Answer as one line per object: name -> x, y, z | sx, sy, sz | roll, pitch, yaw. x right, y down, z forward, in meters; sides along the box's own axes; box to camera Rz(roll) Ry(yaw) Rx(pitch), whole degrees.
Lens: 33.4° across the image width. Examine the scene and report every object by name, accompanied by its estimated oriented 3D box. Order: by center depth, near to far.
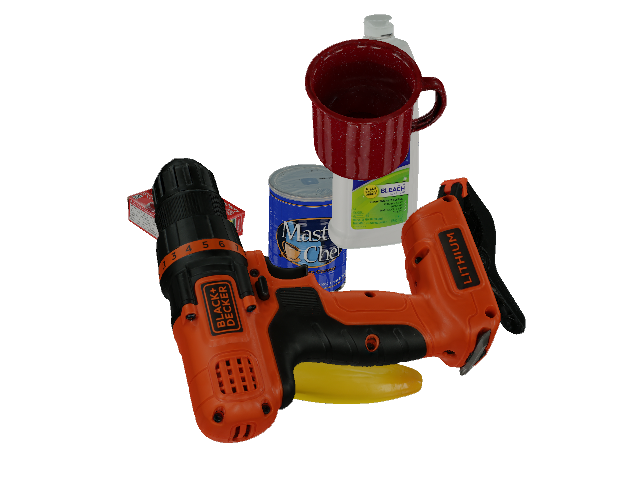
power drill -> -0.001, 0.021, 0.635 | 0.187, 0.184, 0.057 | -8, -31, -15
banana -> -0.021, 0.094, 0.819 | 0.198, 0.037, 0.069 | 11, 27, 33
mug -> 0.046, -0.106, 0.876 | 0.117, 0.093, 0.081 | -12, -35, -7
gelatin box -> -0.128, -0.024, 1.012 | 0.089, 0.030, 0.073 | 31, 38, 34
clamp -> 0.137, 0.029, 1.019 | 0.039, 0.171, 0.120 | -13, 9, 43
bleach bottle -> 0.056, -0.118, 1.164 | 0.102, 0.251, 0.068 | -6, 26, -9
coffee can -> -0.015, -0.013, 1.352 | 0.103, 0.140, 0.103 | 2, 27, -1
